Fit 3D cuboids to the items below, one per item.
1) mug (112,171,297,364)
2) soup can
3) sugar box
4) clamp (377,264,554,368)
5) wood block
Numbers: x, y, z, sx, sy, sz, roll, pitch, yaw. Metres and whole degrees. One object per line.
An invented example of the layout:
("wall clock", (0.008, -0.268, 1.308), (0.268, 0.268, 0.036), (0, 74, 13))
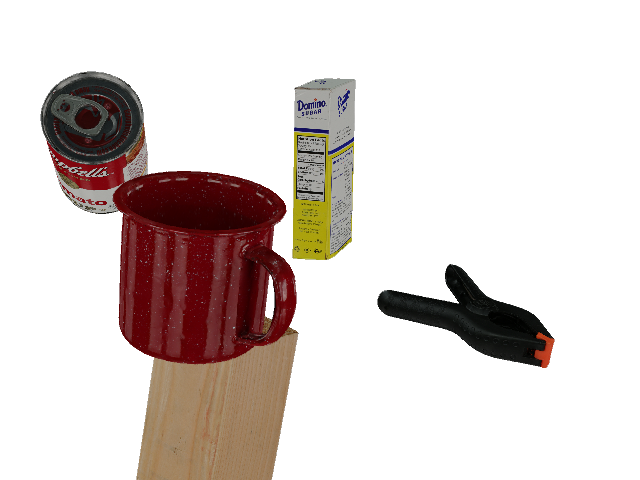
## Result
("mug", (-0.059, 0.019, 0.582), (0.117, 0.081, 0.093), (22, 27, 32))
("soup can", (-0.158, -0.067, 0.759), (0.068, 0.068, 0.102), (0, -19, -7))
("sugar box", (0.003, -0.075, 1.099), (0.048, 0.176, 0.093), (3, 14, 17))
("clamp", (0.154, 0.070, 1.031), (0.172, 0.039, 0.120), (24, 36, 29))
("wood block", (-0.096, 0.169, 0.949), (0.090, 0.206, 0.090), (20, 18, 34))
